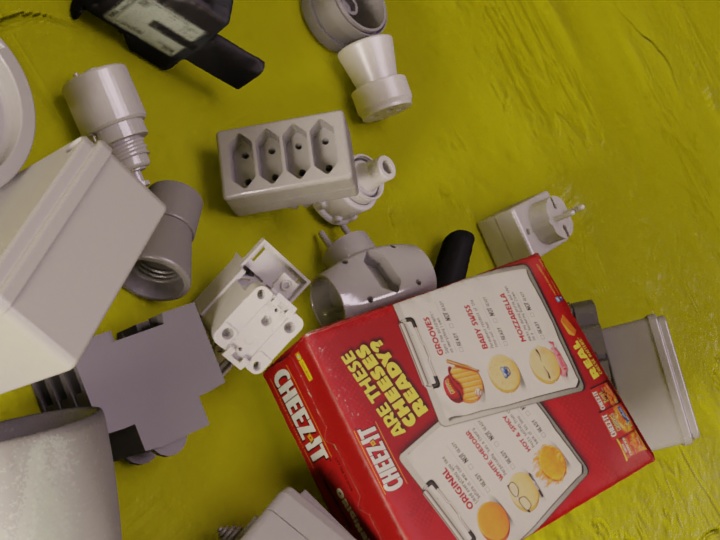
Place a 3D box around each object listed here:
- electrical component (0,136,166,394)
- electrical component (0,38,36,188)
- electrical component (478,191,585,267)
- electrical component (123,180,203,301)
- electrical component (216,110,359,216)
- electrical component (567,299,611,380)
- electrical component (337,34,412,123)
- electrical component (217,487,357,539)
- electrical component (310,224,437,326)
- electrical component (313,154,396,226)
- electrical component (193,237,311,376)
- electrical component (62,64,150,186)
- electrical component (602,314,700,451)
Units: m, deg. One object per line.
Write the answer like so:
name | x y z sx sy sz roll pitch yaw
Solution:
electrical component | -0.163 0.002 0.520 0.056 0.109 0.108 46 45 -27
electrical component | -0.223 -0.075 0.526 0.108 0.060 0.108 22 58 -40
electrical component | 0.152 -0.038 0.901 0.066 0.077 0.047 -26 93 -49
electrical component | -0.115 -0.020 0.634 0.044 0.044 0.065 35 45 -32
electrical component | -0.044 -0.063 0.711 0.075 0.083 0.047 66 15 -74
electrical component | 0.168 0.068 0.871 0.058 0.057 0.078 -75 153 -77
electrical component | 0.012 -0.146 0.822 0.045 0.045 0.055 -15 85 -49
electrical component | -0.037 0.169 0.602 0.096 0.061 0.061 38 42 6
electrical component | 0.000 0.000 0.740 0.077 0.043 0.079 -18 61 -31
electrical component | -0.003 -0.062 0.755 0.048 0.062 0.048 22 58 -40
electrical component | -0.067 0.027 0.636 0.081 0.064 0.042 -48 114 -1
electrical component | -0.144 -0.084 0.631 0.040 0.040 0.078 -25 93 -49
electrical component | 0.242 0.099 0.919 0.109 0.056 0.108 36 40 -77
